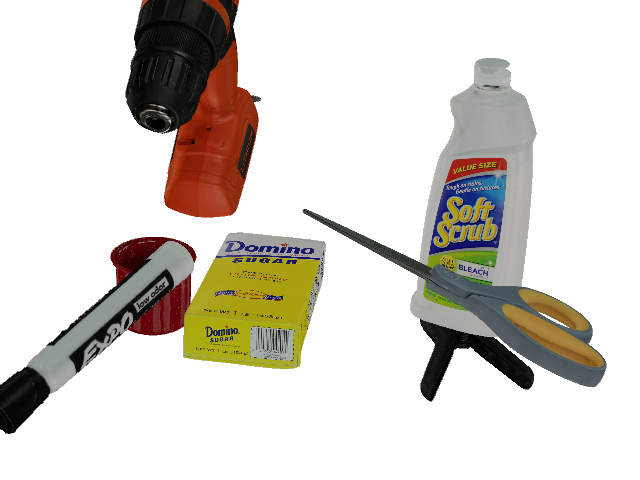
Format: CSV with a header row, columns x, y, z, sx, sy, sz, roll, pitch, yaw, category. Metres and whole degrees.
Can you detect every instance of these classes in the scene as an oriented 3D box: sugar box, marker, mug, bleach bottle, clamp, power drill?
x,y,z,sx,sy,sz,roll,pitch,yaw,category
-0.051,0.045,0.900,0.093,0.048,0.176,6,25,4,sugar box
-0.100,0.041,0.463,0.020,0.020,0.121,0,33,42,marker
-0.193,0.048,1.192,0.093,0.081,0.117,-20,35,-39,mug
0.138,-0.040,0.959,0.103,0.251,0.068,15,31,26,bleach bottle
0.164,0.104,1.165,0.120,0.171,0.039,4,-44,-5,clamp
-0.077,-0.098,0.677,0.057,0.184,0.188,9,-35,3,power drill

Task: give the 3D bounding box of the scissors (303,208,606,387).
x,y,z,sx,sy,sz,roll,pitch,yaw,category
0.090,0.025,0.664,0.202,0.016,0.096,33,23,18,scissors
